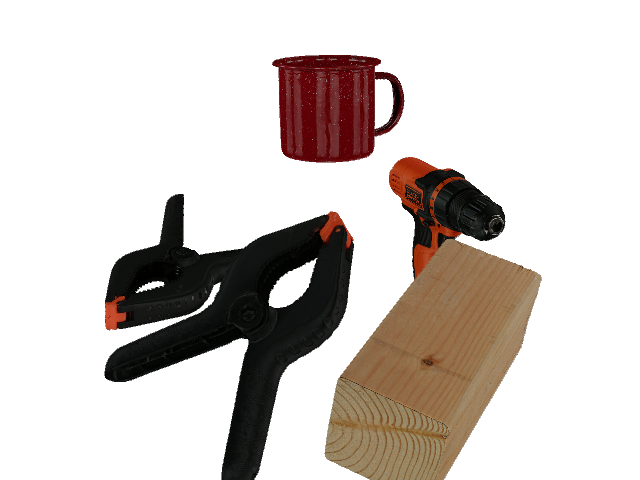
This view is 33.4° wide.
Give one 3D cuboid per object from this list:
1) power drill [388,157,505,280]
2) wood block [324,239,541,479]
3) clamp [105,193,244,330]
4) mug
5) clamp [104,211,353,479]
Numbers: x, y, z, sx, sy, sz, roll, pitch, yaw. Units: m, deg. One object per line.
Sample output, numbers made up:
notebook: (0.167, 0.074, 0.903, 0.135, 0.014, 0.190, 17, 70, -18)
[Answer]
power drill: (0.136, 0.018, 1.123, 0.057, 0.188, 0.185, -13, 25, -20)
wood block: (0.094, 0.097, 0.852, 0.091, 0.090, 0.205, 22, 39, 19)
clamp: (-0.135, 0.020, 1.001, 0.165, 0.036, 0.209, 25, 37, 30)
mug: (0.017, -0.115, 0.921, 0.117, 0.081, 0.093, -7, 17, -20)
clamp: (-0.035, 0.061, 0.633, 0.120, 0.171, 0.039, 47, -3, 22)
